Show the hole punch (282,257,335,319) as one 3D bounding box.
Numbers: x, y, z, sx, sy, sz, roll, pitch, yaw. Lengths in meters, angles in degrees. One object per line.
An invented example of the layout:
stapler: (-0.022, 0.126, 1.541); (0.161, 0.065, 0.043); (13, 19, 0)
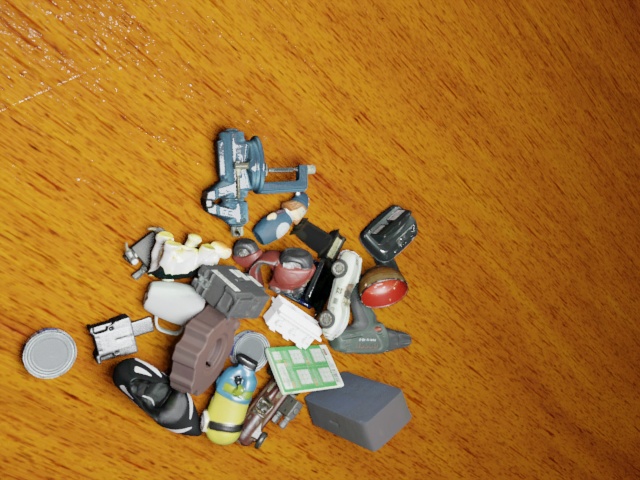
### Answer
hole punch: (-0.025, 0.093, 1.208); (0.142, 0.092, 0.115); (-69, 153, -16)

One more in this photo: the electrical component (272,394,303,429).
electrical component: (-0.067, 0.370, 1.191); (0.021, 0.063, 0.094); (49, 67, -25)

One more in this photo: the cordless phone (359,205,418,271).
cordless phone: (0.192, 0.021, 1.342); (0.146, 0.089, 0.184); (-41, 122, -25)

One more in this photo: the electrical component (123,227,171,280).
electrical component: (-0.332, 0.020, 1.037); (0.102, 0.045, 0.078); (-36, 107, -25)

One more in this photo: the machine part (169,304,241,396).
machine part: (-0.221, 0.212, 1.039); (0.056, 0.179, 0.179); (22, 77, 13)

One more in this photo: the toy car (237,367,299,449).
toy car: (-0.112, 0.347, 1.153); (0.089, 0.053, 0.202); (36, 71, 14)

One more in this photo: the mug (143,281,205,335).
mug: (-0.292, 0.130, 1.053); (0.107, 0.081, 0.109); (22, 106, -22)

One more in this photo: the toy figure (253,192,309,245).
toy figure: (-0.077, -0.049, 1.181); (0.154, 0.064, 0.058); (-39, 85, -20)

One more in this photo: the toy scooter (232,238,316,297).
toy scooter: (-0.100, 0.075, 1.134); (0.075, 0.184, 0.135); (-46, 145, -66)

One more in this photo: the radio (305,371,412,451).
radio: (0.082, 0.369, 1.188); (0.131, 0.230, 0.073); (-27, 106, -32)

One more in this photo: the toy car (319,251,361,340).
toy car: (0.047, 0.124, 1.200); (0.073, 0.056, 0.201); (31, 71, -67)

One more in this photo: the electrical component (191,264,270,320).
electrical component: (-0.167, 0.101, 1.051); (0.058, 0.115, 0.134); (-57, 153, 11)

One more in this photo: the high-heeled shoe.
high-heeled shoe: (-0.290, 0.306, 1.011); (0.248, 0.145, 0.086); (47, 69, -21)

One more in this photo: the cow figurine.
cow figurine: (-0.252, 0.041, 1.053); (0.167, 0.068, 0.098); (8, 111, -48)

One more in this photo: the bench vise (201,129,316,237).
bench vise: (-0.123, -0.118, 1.113); (0.241, 0.129, 0.223); (-5, 88, -21)

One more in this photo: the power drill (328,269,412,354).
power drill: (0.125, 0.174, 1.301); (0.232, 0.086, 0.207); (-5, 101, -28)

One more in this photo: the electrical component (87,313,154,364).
electrical component: (-0.372, 0.180, 1.017); (0.119, 0.048, 0.074); (-11, 98, -28)

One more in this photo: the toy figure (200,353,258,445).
toy figure: (-0.177, 0.322, 1.085); (0.180, 0.089, 0.082); (-62, 152, -3)

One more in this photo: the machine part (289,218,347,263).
machine part: (-0.003, -0.004, 1.239); (0.138, 0.039, 0.084); (30, 84, -30)
